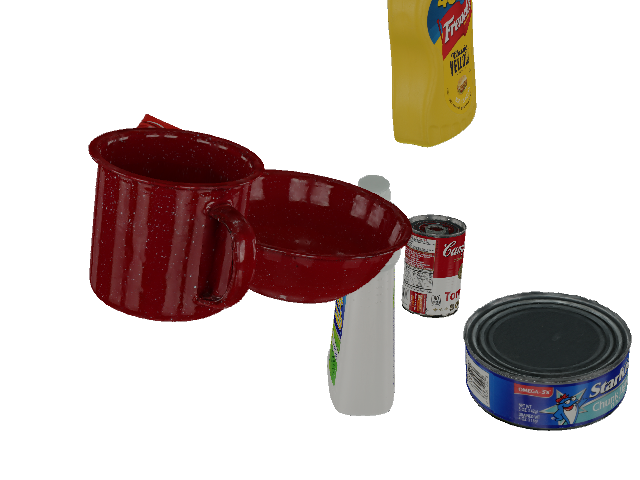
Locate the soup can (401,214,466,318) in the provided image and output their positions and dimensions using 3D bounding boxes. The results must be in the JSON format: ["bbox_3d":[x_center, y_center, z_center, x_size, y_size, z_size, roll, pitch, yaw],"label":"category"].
[{"bbox_3d":[0.128,0.029,1.220,0.068,0.102,0.068,2,20,-1],"label":"soup can"}]

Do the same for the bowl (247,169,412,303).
[{"bbox_3d":[-0.017,0.001,0.777,0.162,0.055,0.162,9,22,-4],"label":"bowl"}]

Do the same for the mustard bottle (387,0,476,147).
[{"bbox_3d":[0.090,-0.179,0.859,0.058,0.191,0.096,14,36,32],"label":"mustard bottle"}]

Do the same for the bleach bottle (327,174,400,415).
[{"bbox_3d":[0.044,0.046,1.013,0.068,0.251,0.102,0,36,-2],"label":"bleach bottle"}]

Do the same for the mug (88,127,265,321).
[{"bbox_3d":[-0.074,-0.004,0.571,0.093,0.081,0.117,-12,30,-42],"label":"mug"}]

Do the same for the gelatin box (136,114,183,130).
[{"bbox_3d":[-0.148,-0.077,1.043,0.089,0.073,0.030,25,-43,0],"label":"gelatin box"}]

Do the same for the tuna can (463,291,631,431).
[{"bbox_3d":[0.119,0.063,0.564,0.086,0.034,0.086,-4,27,2],"label":"tuna can"}]
